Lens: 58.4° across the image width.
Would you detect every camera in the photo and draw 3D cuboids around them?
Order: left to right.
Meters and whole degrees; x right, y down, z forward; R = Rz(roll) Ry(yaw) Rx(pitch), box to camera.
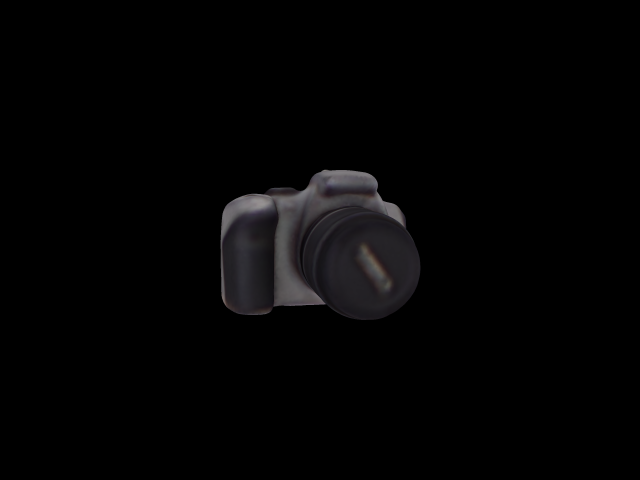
[{"bbox_3d":[0.004,0.001,0.400,0.143,0.101,0.136,-1,7,-11],"label":"camera"}]
